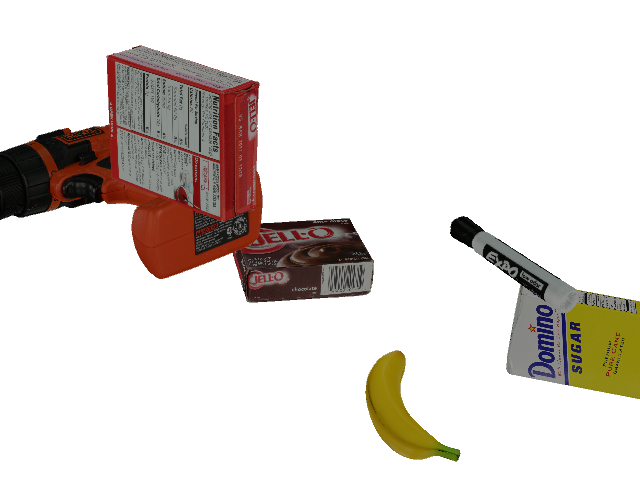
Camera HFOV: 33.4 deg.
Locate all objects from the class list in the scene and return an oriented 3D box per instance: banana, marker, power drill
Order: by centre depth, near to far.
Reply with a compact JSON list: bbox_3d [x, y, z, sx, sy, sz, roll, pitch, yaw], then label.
[{"bbox_3d":[-0.148,-0.032,0.745,0.188,0.057,0.184,22,34,38],"label":"power drill"},{"bbox_3d":[0.134,0.014,0.760,0.020,0.020,0.121,0,26,-38],"label":"marker"},{"bbox_3d":[0.081,0.174,1.123,0.069,0.037,0.198,10,24,-19],"label":"banana"}]

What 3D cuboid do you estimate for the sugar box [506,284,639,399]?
[{"bbox_3d":[0.279,0.102,1.060,0.176,0.093,0.048,8,22,8],"label":"sugar box"}]

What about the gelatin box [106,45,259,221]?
[{"bbox_3d":[-0.074,-0.058,0.574,0.089,0.073,0.030,21,32,31],"label":"gelatin box"}]

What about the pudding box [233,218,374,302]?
[{"bbox_3d":[-0.018,0.016,0.945,0.113,0.039,0.090,-2,27,-13],"label":"pudding box"}]
